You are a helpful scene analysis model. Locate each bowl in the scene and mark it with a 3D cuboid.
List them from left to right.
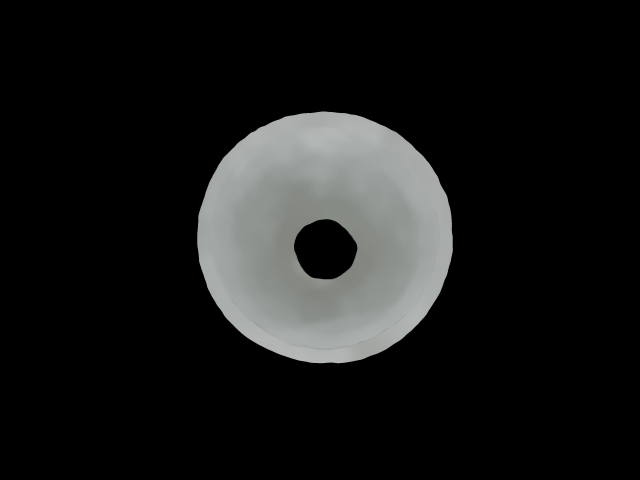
[{"bbox_3d":[0.004,0.001,0.400,0.167,0.075,0.167,0,78,0],"label":"bowl"}]
